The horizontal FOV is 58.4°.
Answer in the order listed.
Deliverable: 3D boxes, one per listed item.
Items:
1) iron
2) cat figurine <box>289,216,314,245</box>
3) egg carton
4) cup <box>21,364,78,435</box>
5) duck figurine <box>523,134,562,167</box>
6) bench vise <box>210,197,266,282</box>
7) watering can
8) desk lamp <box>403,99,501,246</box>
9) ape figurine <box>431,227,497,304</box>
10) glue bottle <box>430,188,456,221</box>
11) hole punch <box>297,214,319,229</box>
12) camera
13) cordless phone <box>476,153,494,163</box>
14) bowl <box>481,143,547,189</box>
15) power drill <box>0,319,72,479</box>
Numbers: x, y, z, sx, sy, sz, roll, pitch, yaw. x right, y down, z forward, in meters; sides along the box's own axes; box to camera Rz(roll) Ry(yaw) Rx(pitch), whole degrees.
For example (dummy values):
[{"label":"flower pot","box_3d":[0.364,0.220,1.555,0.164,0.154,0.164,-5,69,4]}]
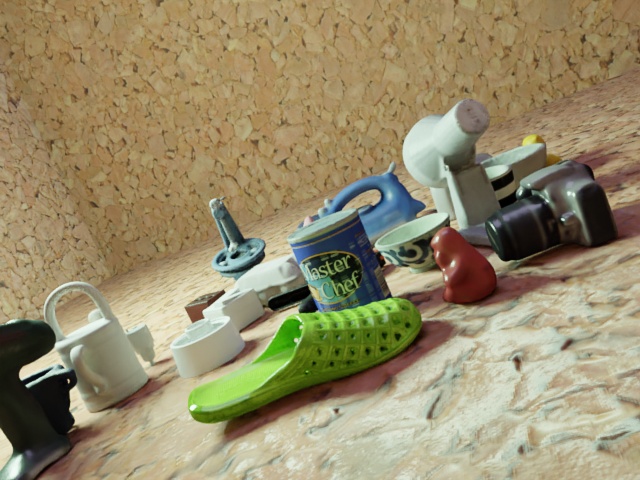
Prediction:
[{"label":"iron","box_3d":[0.084,-0.057,1.216,0.258,0.141,0.118,-25,9,-8]},{"label":"cat figurine","box_3d":[0.010,0.004,1.118,0.127,0.118,0.067,-23,9,4]},{"label":"egg carton","box_3d":[-0.085,0.079,1.074,0.150,0.069,0.107,-19,10,26]},{"label":"cup","box_3d":[-0.382,0.235,0.819,0.117,0.095,0.092,-21,9,15]},{"label":"duck figurine","box_3d":[0.443,-0.172,1.163,0.077,0.086,0.104,-24,9,-2]},{"label":"bench vise","box_3d":[-0.192,0.015,1.235,0.122,0.220,0.207,-27,10,-22]},{"label":"watering can","box_3d":[-0.359,0.157,0.898,0.101,0.194,0.172,-28,10,-26]},{"label":"desk lamp","box_3d":[0.233,-0.108,0.900,0.118,0.213,0.203,-25,9,-13]},{"label":"ape figurine","box_3d":[0.160,0.028,0.672,0.076,0.092,0.078,-17,11,34]},{"label":"glue bottle","box_3d":[0.235,-0.125,1.129,0.037,0.173,0.078,-18,11,31]},{"label":"hole punch","box_3d":[0.018,-0.017,1.312,0.109,0.091,0.100,-30,11,-36]},{"label":"camera","box_3d":[0.276,-0.036,0.728,0.136,0.101,0.143,-23,9,4]},{"label":"cordless phone","box_3d":[0.293,-0.171,1.213,0.147,0.185,0.094,-24,9,-3]},{"label":"bowl","box_3d":[0.365,-0.124,1.112,0.167,0.075,0.167,-23,9,4]},{"label":"power drill","box_3d":[-0.410,0.203,0.709,0.075,0.208,0.230,-19,10,25]}]
